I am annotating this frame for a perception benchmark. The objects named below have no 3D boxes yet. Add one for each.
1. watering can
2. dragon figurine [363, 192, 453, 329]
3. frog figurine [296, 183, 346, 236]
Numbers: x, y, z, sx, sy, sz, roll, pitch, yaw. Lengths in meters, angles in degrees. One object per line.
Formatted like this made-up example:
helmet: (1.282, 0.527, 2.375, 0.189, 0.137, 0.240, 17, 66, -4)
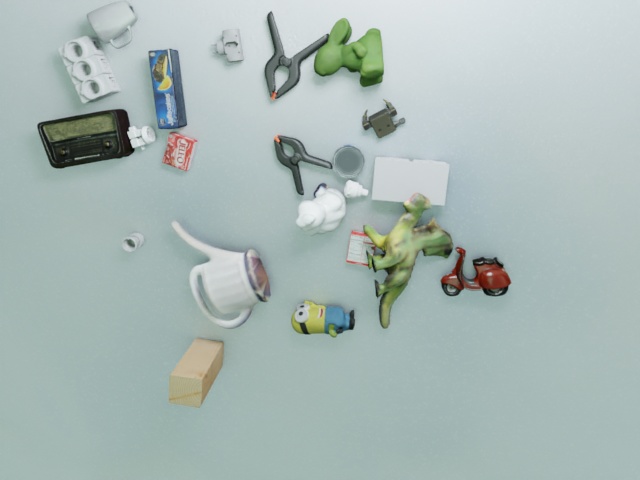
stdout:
watering can: (-0.268, 0.085, 1.434, 0.224, 0.105, 0.344, -17, 103, 9)
dragon figurine: (0.244, 0.050, 1.362, 0.243, 0.125, 0.401, -16, 124, -5)
frog figurine: (0.004, -0.067, 1.337, 0.136, 0.161, 0.122, -43, 99, 15)
